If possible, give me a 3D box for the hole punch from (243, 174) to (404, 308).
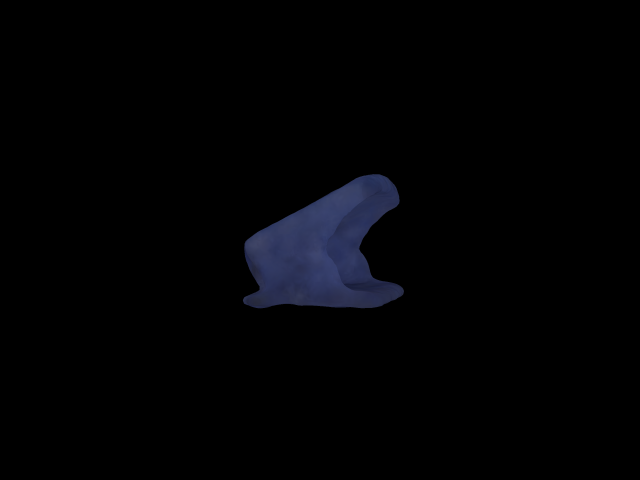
[{"bbox_3d":[0.004,0.001,0.400,0.101,0.091,0.109,0,0,17],"label":"hole punch"}]
